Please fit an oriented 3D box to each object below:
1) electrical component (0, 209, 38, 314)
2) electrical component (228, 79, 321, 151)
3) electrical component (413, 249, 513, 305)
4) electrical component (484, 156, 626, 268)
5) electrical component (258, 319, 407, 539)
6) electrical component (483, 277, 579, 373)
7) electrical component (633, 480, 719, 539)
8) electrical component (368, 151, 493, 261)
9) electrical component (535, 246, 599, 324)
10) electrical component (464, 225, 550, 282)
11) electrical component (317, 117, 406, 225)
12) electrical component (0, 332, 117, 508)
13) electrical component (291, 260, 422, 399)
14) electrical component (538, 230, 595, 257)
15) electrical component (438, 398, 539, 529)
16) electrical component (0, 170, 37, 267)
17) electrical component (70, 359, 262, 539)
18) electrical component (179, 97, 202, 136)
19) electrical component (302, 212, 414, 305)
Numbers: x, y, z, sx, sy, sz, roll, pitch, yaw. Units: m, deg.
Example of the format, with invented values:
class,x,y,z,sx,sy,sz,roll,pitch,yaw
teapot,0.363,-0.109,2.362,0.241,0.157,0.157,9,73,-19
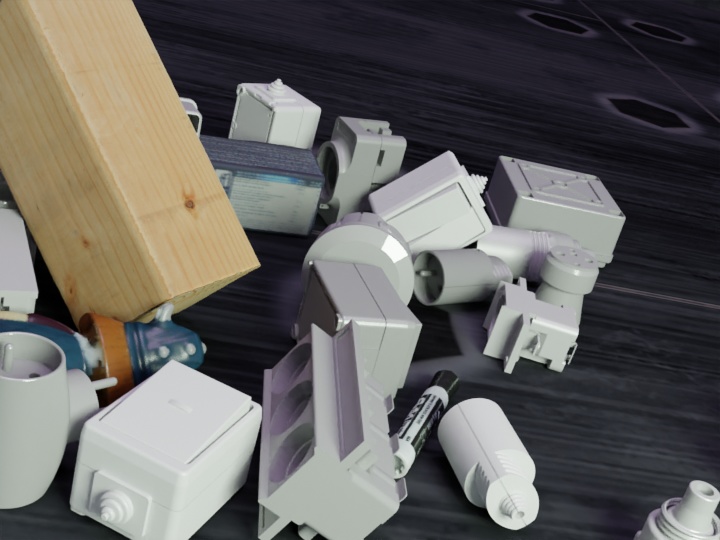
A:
class,x,y,z,sx,sy,sz,roll,pitch,yaw
electrical component,-0.290,0.009,0.619,0.186,0.060,0.105,3,28,-25
electrical component,-0.077,-0.128,0.980,0.061,0.096,0.062,-7,34,-41
electrical component,0.086,0.005,0.861,0.081,0.043,0.043,-3,31,-35
electrical component,0.184,-0.058,1.030,0.109,0.056,0.108,11,25,-9
electrical component,-0.017,0.091,0.592,0.063,0.079,0.121,39,18,-20
electrical component,0.129,0.044,0.806,0.064,0.042,0.081,17,25,-1
electrical component,0.181,0.147,0.598,0.048,0.062,0.048,13,25,-6
electrical component,0.064,-0.048,0.886,0.096,0.061,0.061,-29,28,7
electrical component,0.165,0.014,0.873,0.045,0.055,0.045,13,25,-6
electrical component,0.130,-0.014,0.926,0.081,0.043,0.043,8,26,-16
electrical component,-0.004,-0.083,0.936,0.056,0.089,0.050,2,28,-26
electrical component,-0.159,0.072,0.543,0.079,0.077,0.043,-10,35,-42
electrical component,-0.004,0.037,0.722,0.061,0.061,0.096,5,27,-21
electrical component,0.184,-0.016,0.970,0.061,0.035,0.035,7,26,-22
electrical component,0.078,0.116,0.627,0.043,0.043,0.081,6,27,-19
electrical component,-0.246,-0.032,0.732,0.058,0.057,0.078,8,26,-16
electrical component,-0.100,0.095,0.548,0.062,0.061,0.096,23,26,16
electrical component,-0.180,-0.077,0.797,0.109,0.108,0.056,6,17,-19
electrical component,0.000,0.000,0.781,0.080,0.080,0.051,15,20,0
